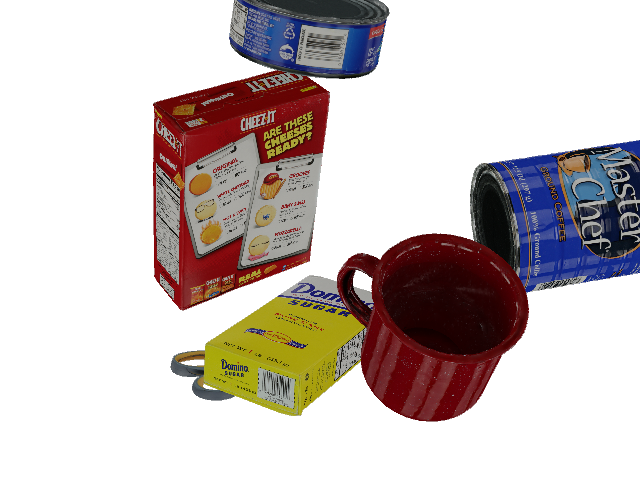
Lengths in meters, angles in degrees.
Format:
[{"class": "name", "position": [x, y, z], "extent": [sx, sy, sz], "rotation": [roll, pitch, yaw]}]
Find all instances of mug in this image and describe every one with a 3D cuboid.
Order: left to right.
[{"class": "mug", "position": [0.060, 0.051, 0.650], "extent": [0.117, 0.081, 0.093], "rotation": [29, 52, 14]}]

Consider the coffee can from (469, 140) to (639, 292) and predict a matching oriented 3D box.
[{"class": "coffee can", "position": [0.196, -0.018, 0.808], "extent": [0.140, 0.103, 0.103], "rotation": [-9, 1, -8]}]

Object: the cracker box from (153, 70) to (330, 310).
[{"class": "cracker box", "position": [-0.084, -0.053, 1.067], "extent": [0.163, 0.214, 0.072], "rotation": [-20, 45, -30]}]

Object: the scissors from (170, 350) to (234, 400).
[{"class": "scissors", "position": [-0.065, 0.149, 1.191], "extent": [0.201, 0.016, 0.096], "rotation": [3, 25, -14]}]

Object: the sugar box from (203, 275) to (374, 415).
[{"class": "sugar box", "position": [-0.014, 0.085, 0.925], "extent": [0.093, 0.048, 0.176], "rotation": [16, 27, 24]}]

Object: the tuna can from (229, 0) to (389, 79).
[{"class": "tuna can", "position": [-0.007, -0.118, 0.590], "extent": [0.086, 0.034, 0.086], "rotation": [9, 25, -4]}]
